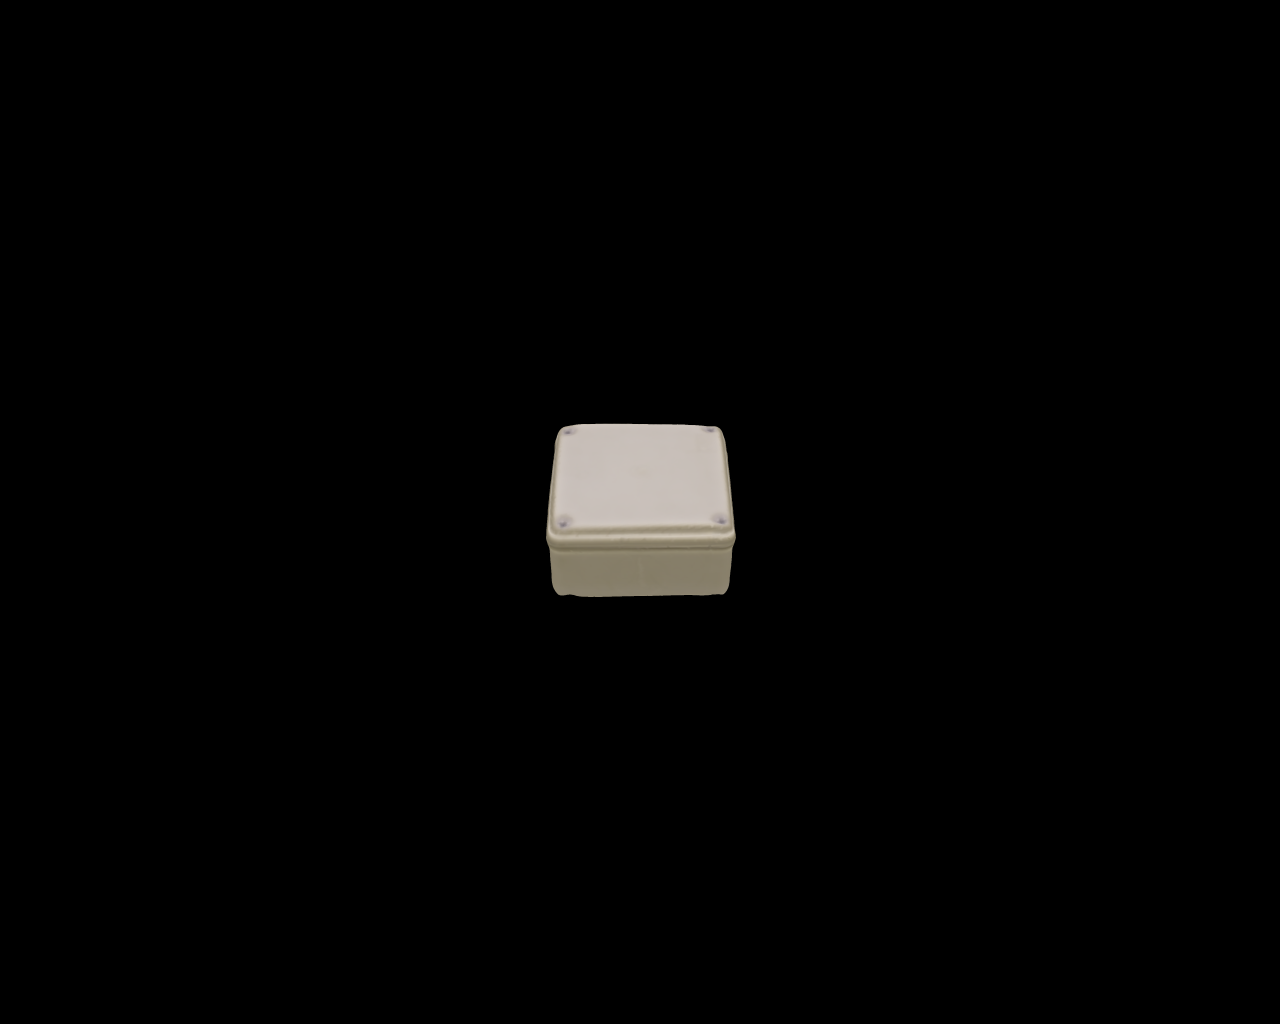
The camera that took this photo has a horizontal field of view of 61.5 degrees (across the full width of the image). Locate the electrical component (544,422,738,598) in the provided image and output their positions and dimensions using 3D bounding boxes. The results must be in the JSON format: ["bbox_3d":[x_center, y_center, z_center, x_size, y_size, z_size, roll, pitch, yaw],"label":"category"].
[{"bbox_3d":[0.001,-0.003,0.650,0.109,0.056,0.109,0,39,0],"label":"electrical component"}]
